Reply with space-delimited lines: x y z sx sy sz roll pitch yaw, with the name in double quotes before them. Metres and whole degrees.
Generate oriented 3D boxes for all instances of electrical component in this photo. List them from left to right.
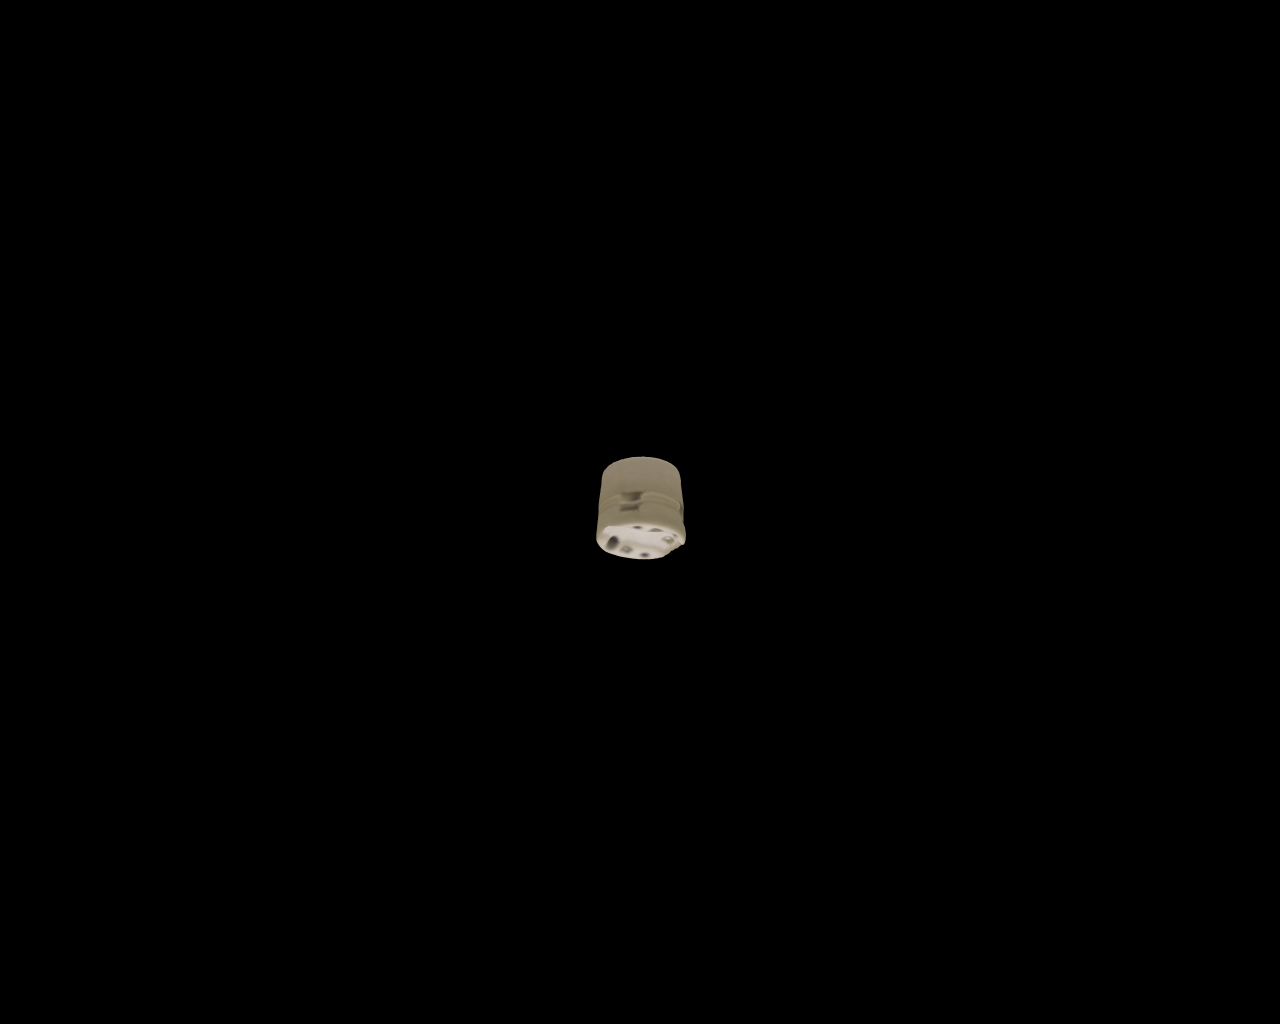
"electrical component" 0.001 -0.003 0.650 0.055 0.047 0.055 0 -26 0
